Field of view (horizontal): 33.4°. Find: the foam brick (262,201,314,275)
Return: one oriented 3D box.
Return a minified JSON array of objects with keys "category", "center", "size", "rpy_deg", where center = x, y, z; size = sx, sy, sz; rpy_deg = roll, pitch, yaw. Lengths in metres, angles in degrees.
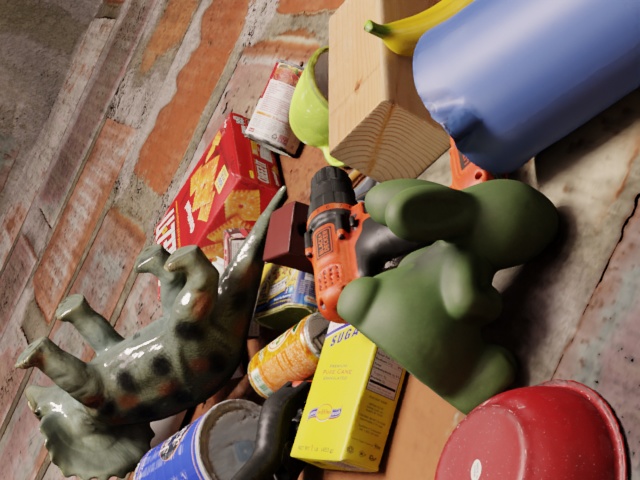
[{"category":"foam brick","center":[-0.007,0.001,1.026],"size":[0.051,0.078,0.053],"rpy_deg":[-22,56,59]}]

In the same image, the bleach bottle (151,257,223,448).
[{"category":"bleach bottle","center":[-0.170,0.138,1.299],"size":[0.251,0.068,0.103],"rpy_deg":[-65,25,-4]}]

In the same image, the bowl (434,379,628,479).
[{"category":"bowl","center":[0.125,0.162,0.710],"size":[0.162,0.055,0.162],"rpy_deg":[-45,32,37]}]

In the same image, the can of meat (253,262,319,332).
[{"category":"can of meat","center":[-0.022,0.045,1.097],"size":[0.102,0.057,0.084],"rpy_deg":[-23,50,56]}]

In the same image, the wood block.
[{"category":"wood block","center":[0.068,-0.164,1.067],"size":[0.091,0.090,0.206],"rpy_deg":[-42,33,39]}]

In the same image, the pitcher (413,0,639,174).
[{"category":"pitcher","center":[0.198,-0.163,0.788],"size":[0.243,0.144,0.149],"rpy_deg":[-32,53,44]}]

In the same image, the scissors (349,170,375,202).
[{"category":"scissors","center":[0.002,-0.001,1.136],"size":[0.202,0.016,0.096],"rpy_deg":[-49,30,32]}]

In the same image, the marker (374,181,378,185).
[{"category":"marker","center":[0.049,-0.010,1.051],"size":[0.020,0.020,0.121],"rpy_deg":[-7,62,61]}]

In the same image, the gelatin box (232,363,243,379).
[{"category":"gelatin box","center":[-0.135,0.131,1.211],"size":[0.073,0.089,0.030],"rpy_deg":[-102,-1,-53]}]

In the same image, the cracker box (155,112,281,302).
[{"category":"cracker box","center":[-0.136,-0.035,1.369],"size":[0.214,0.072,0.164],"rpy_deg":[-53,27,26]}]

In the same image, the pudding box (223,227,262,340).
[{"category":"pudding box","center":[-0.086,0.047,1.172],"size":[0.090,0.039,0.113],"rpy_deg":[-140,47,-80]}]

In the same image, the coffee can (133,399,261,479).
[{"category":"coffee can","center":[-0.108,0.228,1.047],"size":[0.141,0.102,0.103],"rpy_deg":[-38,36,45]}]

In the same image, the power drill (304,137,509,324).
[{"category":"power drill","center":[0.070,-0.033,0.924],"size":[0.188,0.057,0.184],"rpy_deg":[-31,39,23]}]

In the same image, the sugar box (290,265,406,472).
[{"category":"sugar box","center":[0.035,0.113,0.939],"size":[0.093,0.048,0.176],"rpy_deg":[-15,56,59]}]

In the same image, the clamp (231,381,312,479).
[{"category":"clamp","center":[-0.043,0.195,0.952],"size":[0.039,0.120,0.171],"rpy_deg":[-2,58,21]}]

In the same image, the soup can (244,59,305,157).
[{"category":"soup can","center":[-0.042,-0.160,1.302],"size":[0.102,0.068,0.069],"rpy_deg":[-66,25,0]}]

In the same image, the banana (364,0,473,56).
[{"category":"banana","center":[0.134,-0.228,1.000],"size":[0.197,0.069,0.037],"rpy_deg":[-35,62,-4]}]
